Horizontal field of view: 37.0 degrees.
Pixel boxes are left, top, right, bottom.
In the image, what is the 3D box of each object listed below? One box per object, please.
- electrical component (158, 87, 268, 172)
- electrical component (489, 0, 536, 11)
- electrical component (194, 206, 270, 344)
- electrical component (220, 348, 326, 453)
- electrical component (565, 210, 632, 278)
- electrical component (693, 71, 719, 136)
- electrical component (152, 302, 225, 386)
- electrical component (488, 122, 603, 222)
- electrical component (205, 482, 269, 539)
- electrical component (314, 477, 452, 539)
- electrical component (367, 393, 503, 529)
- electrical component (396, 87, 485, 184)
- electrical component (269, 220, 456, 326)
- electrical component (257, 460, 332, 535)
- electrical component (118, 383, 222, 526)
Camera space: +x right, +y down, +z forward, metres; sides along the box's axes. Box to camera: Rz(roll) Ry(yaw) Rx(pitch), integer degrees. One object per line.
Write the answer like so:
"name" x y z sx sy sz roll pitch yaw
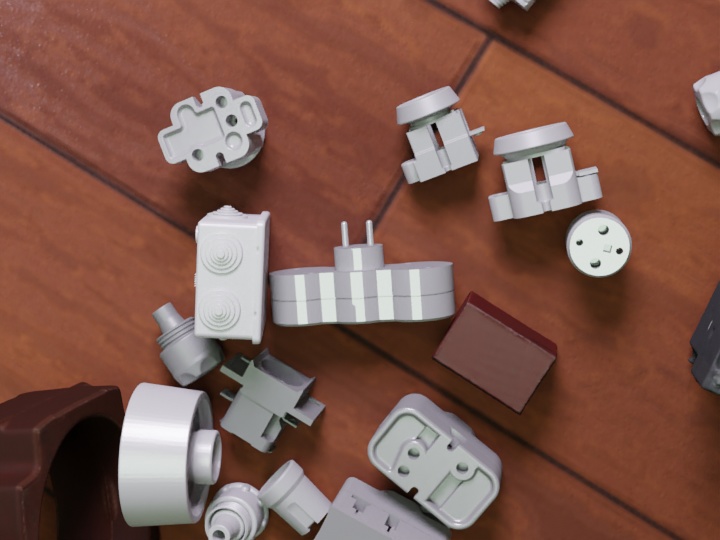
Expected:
"electrical component" -0.104 -0.104 0.803 0.078 0.057 0.058 -20 93 12
"electrical component" 0.120 -0.219 0.756 0.043 0.043 0.081 40 102 4
"electrical component" -0.094 0.003 0.793 0.048 0.099 0.099 3 98 -3
"electrical component" -0.072 0.102 0.830 0.081 0.042 0.063 30 104 6
"electrical component" 0.169 -0.019 0.764 0.045 0.055 0.045 1 97 10
"electrical component" 0.266 -0.121 0.741 0.062 0.043 0.043 -22 92 11
"electrical component" -0.137 0.055 0.835 0.043 0.043 0.062 -35 89 12
"electrical component" 0.128 -0.072 0.765 0.078 0.058 0.057 -13 97 11
"electrical component" -0.100 0.196 0.835 0.048 0.062 0.048 1 97 10
"electrical component" -0.004 0.244 0.813 0.089 0.062 0.150 27 109 7
"electrical component" 0.057 0.140 0.801 0.095 0.059 0.053 39 102 4
"electrical component" 0.056 -0.100 0.781 0.066 0.048 0.055 -20 100 12
"electrical component" 0.000 0.000 0.798 0.138 0.052 0.073 -3 96 11
"electrical component" -0.050 0.177 0.836 0.046 0.040 0.040 45 102 -3
"electrical component" -0.138 0.141 0.815 0.060 0.108 0.108 2 97 4
